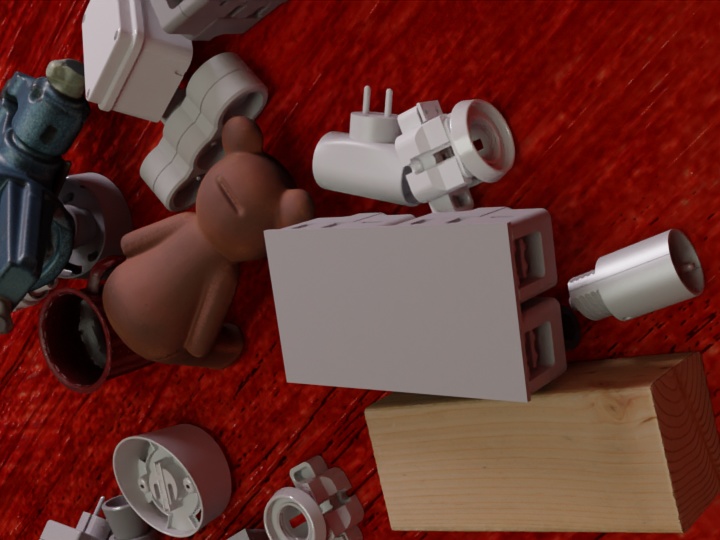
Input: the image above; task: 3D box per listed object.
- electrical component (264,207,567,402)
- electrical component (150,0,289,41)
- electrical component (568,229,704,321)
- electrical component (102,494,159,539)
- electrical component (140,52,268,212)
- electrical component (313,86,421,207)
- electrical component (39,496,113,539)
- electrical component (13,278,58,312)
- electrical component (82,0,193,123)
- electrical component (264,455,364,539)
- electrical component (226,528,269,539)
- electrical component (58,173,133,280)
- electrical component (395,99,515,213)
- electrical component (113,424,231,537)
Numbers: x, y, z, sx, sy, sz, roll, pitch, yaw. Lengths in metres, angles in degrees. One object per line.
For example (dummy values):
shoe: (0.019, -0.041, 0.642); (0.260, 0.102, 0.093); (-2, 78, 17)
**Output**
electrical component: (0.034, 0.019, 0.690); (0.186, 0.060, 0.105); (0, 103, 38)
electrical component: (-0.129, -0.253, 0.800); (0.062, 0.089, 0.150); (-28, 84, 37)
electrical component: (0.167, 0.008, 0.672); (0.081, 0.043, 0.043); (-25, 86, 37)
electrical component: (-0.213, 0.240, 1.001); (0.045, 0.045, 0.055); (-6, 97, 37)
electrical component: (-0.135, -0.119, 0.857); (0.073, 0.052, 0.138); (49, 124, 17)
electrical component: (0.010, -0.090, 0.764); (0.077, 0.043, 0.079); (14, 108, 33)
electrical component: (-0.253, 0.253, 1.021); (0.047, 0.083, 0.075); (7, 67, 35)
electrical component: (-0.316, 0.013, 1.025); (0.062, 0.048, 0.048); (-9, 95, 30)
electrical component: (-0.176, -0.181, 0.837); (0.078, 0.057, 0.113); (-52, 38, 37)
electrical component: (-0.039, 0.194, 0.856); (0.058, 0.057, 0.078); (-34, 80, 36)
electrical component: (-0.118, 0.291, 0.905); (0.150, 0.062, 0.089); (-35, 64, 20)
electrical component: (-0.251, -0.038, 0.968); (0.099, 0.064, 0.099); (2, 95, 23)
electrical component: (0.066, -0.079, 0.718); (0.057, 0.058, 0.078); (-22, 87, 40)
electrical component: (-0.163, 0.183, 0.939); (0.099, 0.064, 0.099); (9, 105, 34)
